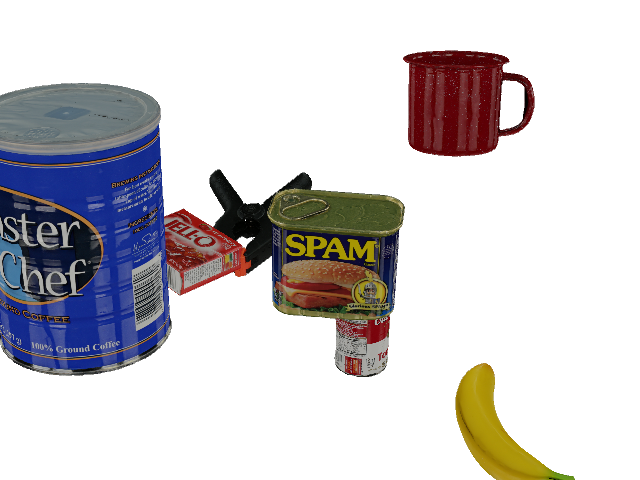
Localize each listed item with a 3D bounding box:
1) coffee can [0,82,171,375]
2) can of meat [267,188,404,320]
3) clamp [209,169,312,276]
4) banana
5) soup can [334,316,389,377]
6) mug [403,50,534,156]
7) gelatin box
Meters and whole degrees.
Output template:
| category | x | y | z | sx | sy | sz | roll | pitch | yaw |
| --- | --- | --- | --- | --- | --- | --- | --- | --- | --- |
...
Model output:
| category | x | y | z | sx | sy | sz | roll | pitch | yaw |
| --- | --- | --- | --- | --- | --- | --- | --- | --- | --- |
| coffee can | -0.140 | -0.009 | 0.615 | 0.103 | 0.140 | 0.103 | 0 | 25 | 0 |
| can of meat | 0.011 | 0.012 | 0.822 | 0.102 | 0.084 | 0.057 | 5 | 31 | 6 |
| clamp | -0.067 | -0.027 | 1.204 | 0.120 | 0.039 | 0.171 | -8 | 43 | 3 |
| banana | 0.163 | 0.175 | 0.999 | 0.069 | 0.037 | 0.198 | 8 | 25 | -20 |
| soup can | 0.051 | 0.108 | 1.307 | 0.068 | 0.102 | 0.068 | 0 | 29 | 0 |
| mug | 0.131 | -0.122 | 0.951 | 0.117 | 0.081 | 0.093 | 4 | 18 | 12 |
| gelatin box | -0.128 | 0.008 | 0.986 | 0.073 | 0.030 | 0.089 | -24 | 41 | -39 |
